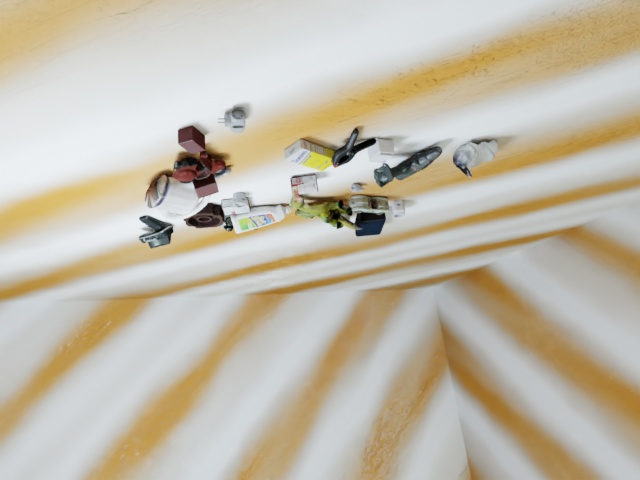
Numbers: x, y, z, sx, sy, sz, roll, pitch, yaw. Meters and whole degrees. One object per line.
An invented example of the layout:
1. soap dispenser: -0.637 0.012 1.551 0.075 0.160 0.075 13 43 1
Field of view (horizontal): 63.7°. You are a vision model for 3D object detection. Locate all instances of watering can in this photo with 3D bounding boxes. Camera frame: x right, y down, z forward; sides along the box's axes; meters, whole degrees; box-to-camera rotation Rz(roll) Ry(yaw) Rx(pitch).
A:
1. watering can: -0.489 -0.182 1.862 0.223 0.106 0.342 13 139 -42

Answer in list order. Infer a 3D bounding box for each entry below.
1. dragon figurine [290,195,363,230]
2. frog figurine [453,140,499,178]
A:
1. dragon figurine: 0.007 -0.114 2.275 0.243 0.123 0.405 10 168 32
2. frog figurine: 0.574 -0.320 1.903 0.159 0.125 0.136 -49 141 6
